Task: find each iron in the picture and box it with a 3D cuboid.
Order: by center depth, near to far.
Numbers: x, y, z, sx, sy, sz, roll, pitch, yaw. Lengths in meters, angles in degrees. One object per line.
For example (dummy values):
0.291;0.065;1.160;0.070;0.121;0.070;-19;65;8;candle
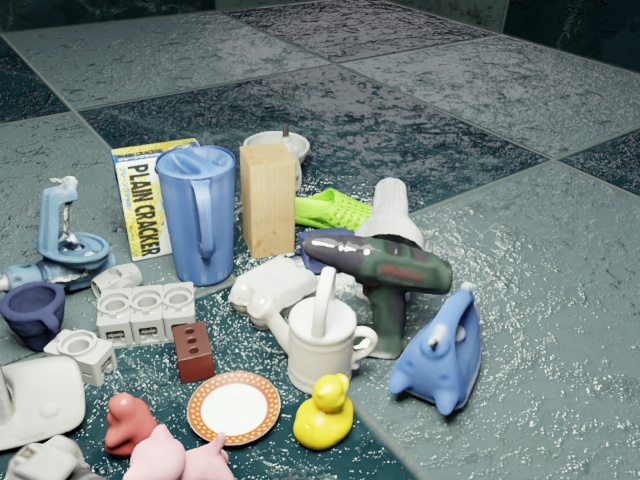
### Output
0.200;0.140;0.886;0.118;0.141;0.259;18;37;22;iron

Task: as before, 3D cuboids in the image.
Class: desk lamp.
0.115;0.013;1.004;0.118;0.214;0.203;5;34;3;desk lamp

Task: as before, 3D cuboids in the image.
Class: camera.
-0.296;0.301;0.644;0.136;0.101;0.143;15;36;18;camera

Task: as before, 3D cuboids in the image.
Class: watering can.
-0.005;0.128;0.841;0.173;0.194;0.100;-3;34;-9;watering can

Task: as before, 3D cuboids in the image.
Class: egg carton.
-0.080;0.090;1.004;0.107;0.069;0.151;30;42;34;egg carton

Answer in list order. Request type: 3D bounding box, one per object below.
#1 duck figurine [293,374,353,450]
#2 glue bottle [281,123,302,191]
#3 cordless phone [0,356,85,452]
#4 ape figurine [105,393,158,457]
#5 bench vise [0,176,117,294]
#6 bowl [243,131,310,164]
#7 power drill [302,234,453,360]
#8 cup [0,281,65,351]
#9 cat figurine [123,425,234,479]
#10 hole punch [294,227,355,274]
0.007;0.228;0.789;0.077;0.086;0.105;23;39;28;duck figurine
-0.078;-0.187;1.324;0.078;0.173;0.037;-25;42;-34;glue bottle
-0.393;0.178;0.744;0.148;0.185;0.094;-12;37;-21;cordless phone
-0.253;0.236;0.752;0.076;0.092;0.078;18;37;22;ape figurine
-0.440;0.015;0.952;0.121;0.220;0.208;14;35;16;bench vise
-0.109;-0.210;1.445;0.167;0.075;0.167;2;34;-1;bowl
0.084;0.086;0.897;0.229;0.208;0.075;2;34;-1;power drill
-0.431;0.132;0.892;0.117;0.095;0.092;29;42;33;cup
-0.170;0.267;0.689;0.128;0.118;0.067;-12;37;-21;cat figurine
0.010;0.004;1.120;0.109;0.091;0.101;-7;35;-14;hole punch
